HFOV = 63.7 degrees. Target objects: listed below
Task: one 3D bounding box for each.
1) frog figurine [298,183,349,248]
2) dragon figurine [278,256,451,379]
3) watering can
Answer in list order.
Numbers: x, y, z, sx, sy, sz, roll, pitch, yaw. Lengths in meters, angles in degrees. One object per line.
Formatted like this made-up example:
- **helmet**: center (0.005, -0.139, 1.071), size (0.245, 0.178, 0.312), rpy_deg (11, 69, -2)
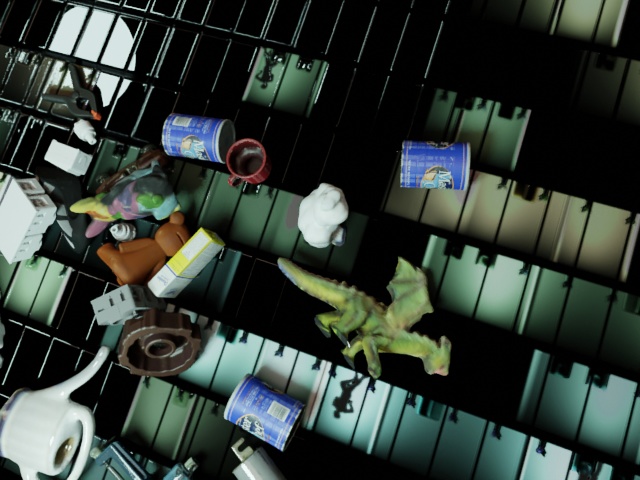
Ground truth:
- **frog figurine**: center (0.003, -0.055, 1.102), size (0.123, 0.158, 0.138), rpy_deg (20, 86, 14)
- **dragon figurine**: center (0.119, 0.134, 1.096), size (0.245, 0.120, 0.413), rpy_deg (-35, 78, -15)
- **watering can**: center (-0.594, 0.387, 1.150), size (0.225, 0.103, 0.350), rpy_deg (12, 83, 12)
